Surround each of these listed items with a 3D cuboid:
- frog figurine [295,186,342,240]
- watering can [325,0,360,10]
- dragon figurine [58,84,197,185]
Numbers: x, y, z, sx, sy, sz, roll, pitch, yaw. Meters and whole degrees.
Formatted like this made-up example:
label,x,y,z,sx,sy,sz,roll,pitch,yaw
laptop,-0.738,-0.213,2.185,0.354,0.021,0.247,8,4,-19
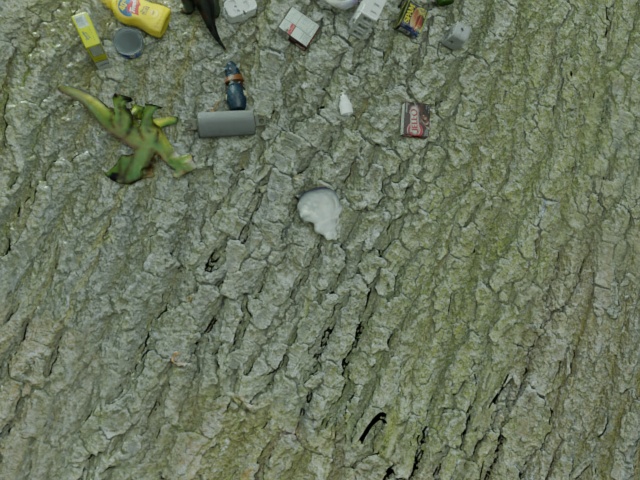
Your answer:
label,x,y,z,sx,sy,sz,roll,pitch,yaw
frog figurine,0.005,-0.079,1.567,0.138,0.121,0.161,-9,77,-32
watering can,0.078,-0.903,1.658,0.225,0.103,0.351,-9,80,-11
dragon figurine,-0.549,-0.279,1.469,0.410,0.122,0.242,12,91,-10
